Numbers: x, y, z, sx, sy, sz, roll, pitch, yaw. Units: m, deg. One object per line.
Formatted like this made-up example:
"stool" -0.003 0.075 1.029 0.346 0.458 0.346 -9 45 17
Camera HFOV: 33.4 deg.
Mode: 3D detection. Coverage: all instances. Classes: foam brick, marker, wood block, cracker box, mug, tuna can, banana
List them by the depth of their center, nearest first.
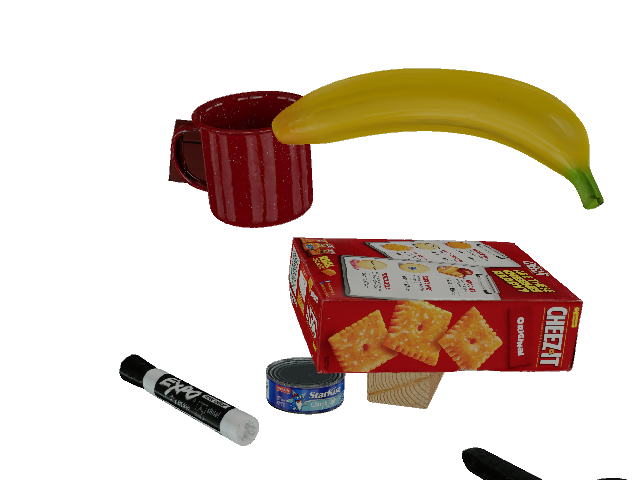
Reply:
"banana" 0.073 -0.072 0.629 0.198 0.069 0.037 12 -35 12
"marker" -0.086 0.098 0.671 0.121 0.020 0.020 19 13 41
"mug" -0.060 -0.062 0.819 0.117 0.081 0.093 3 27 14
"cracker box" 0.089 0.054 0.911 0.213 0.072 0.164 2 17 -11
"tuna can" -0.016 0.156 1.147 0.086 0.034 0.086 2 14 -1
"foam brick" -0.122 -0.095 1.155 0.078 0.051 0.053 5 30 -6
"wood block" 0.138 0.163 1.582 0.091 0.090 0.205 5 17 16

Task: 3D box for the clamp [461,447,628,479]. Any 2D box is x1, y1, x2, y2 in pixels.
"clamp" 0.197 0.237 0.860 0.210 0.036 0.164 1 35 24
